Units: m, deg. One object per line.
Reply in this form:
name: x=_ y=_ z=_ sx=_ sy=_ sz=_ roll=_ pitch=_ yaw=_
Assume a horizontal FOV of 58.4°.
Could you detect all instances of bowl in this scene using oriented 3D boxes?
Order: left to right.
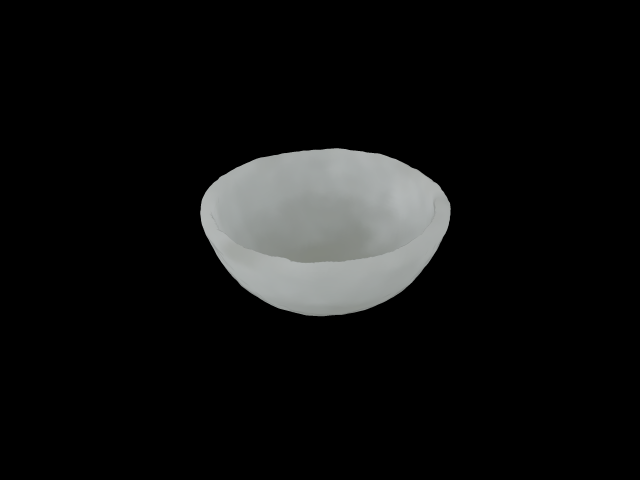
bowl: x=0.004 y=0.001 z=0.400 sx=0.167 sy=0.075 sz=0.167 roll=0 pitch=33 yaw=0
